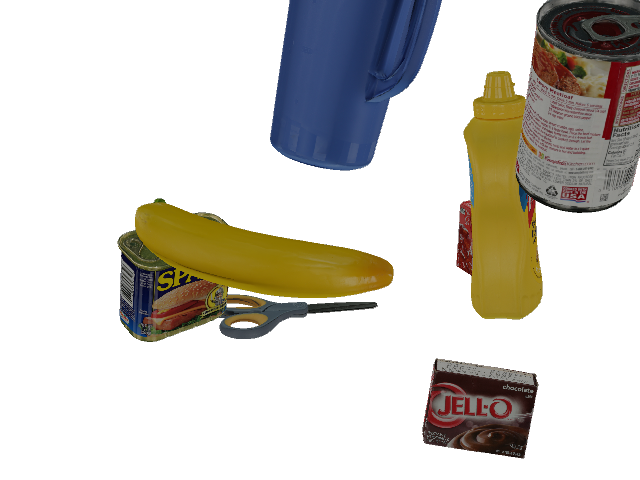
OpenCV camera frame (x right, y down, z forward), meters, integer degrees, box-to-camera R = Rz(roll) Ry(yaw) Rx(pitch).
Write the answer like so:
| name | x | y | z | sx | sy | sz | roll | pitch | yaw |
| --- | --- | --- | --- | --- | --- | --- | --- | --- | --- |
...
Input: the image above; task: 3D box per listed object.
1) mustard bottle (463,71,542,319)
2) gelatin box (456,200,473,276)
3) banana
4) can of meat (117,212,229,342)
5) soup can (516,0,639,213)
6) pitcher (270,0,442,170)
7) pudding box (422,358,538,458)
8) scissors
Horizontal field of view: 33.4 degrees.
| name | x | y | z | sx | sy | sz | roll | pitch | yaw |
| --- | --- | --- | --- | --- | --- | --- | --- | --- | --- |
| mustard bottle | 0.147 | -0.040 | 0.859 | 0.058 | 0.191 | 0.096 | 0 | 18 | 18 |
| gelatin box | 0.196 | 0.004 | 1.268 | 0.030 | 0.089 | 0.073 | -17 | 32 | -29 |
| banana | -0.052 | 0.003 | 0.687 | 0.198 | 0.037 | 0.069 | 18 | 35 | 29 |
| can of meat | -0.127 | 0.033 | 0.937 | 0.101 | 0.084 | 0.058 | -18 | 42 | -35 |
| soup can | 0.146 | -0.074 | 0.582 | 0.068 | 0.102 | 0.068 | 0 | 41 | 0 |
| pitcher | 0.031 | -0.194 | 1.050 | 0.145 | 0.243 | 0.149 | 12 | 18 | -1 |
| pudding box | 0.173 | 0.182 | 1.158 | 0.113 | 0.090 | 0.039 | 7 | 21 | 3 |
| scissors | -0.031 | 0.086 | 1.196 | 0.201 | 0.016 | 0.096 | 4 | 24 | -5 |
